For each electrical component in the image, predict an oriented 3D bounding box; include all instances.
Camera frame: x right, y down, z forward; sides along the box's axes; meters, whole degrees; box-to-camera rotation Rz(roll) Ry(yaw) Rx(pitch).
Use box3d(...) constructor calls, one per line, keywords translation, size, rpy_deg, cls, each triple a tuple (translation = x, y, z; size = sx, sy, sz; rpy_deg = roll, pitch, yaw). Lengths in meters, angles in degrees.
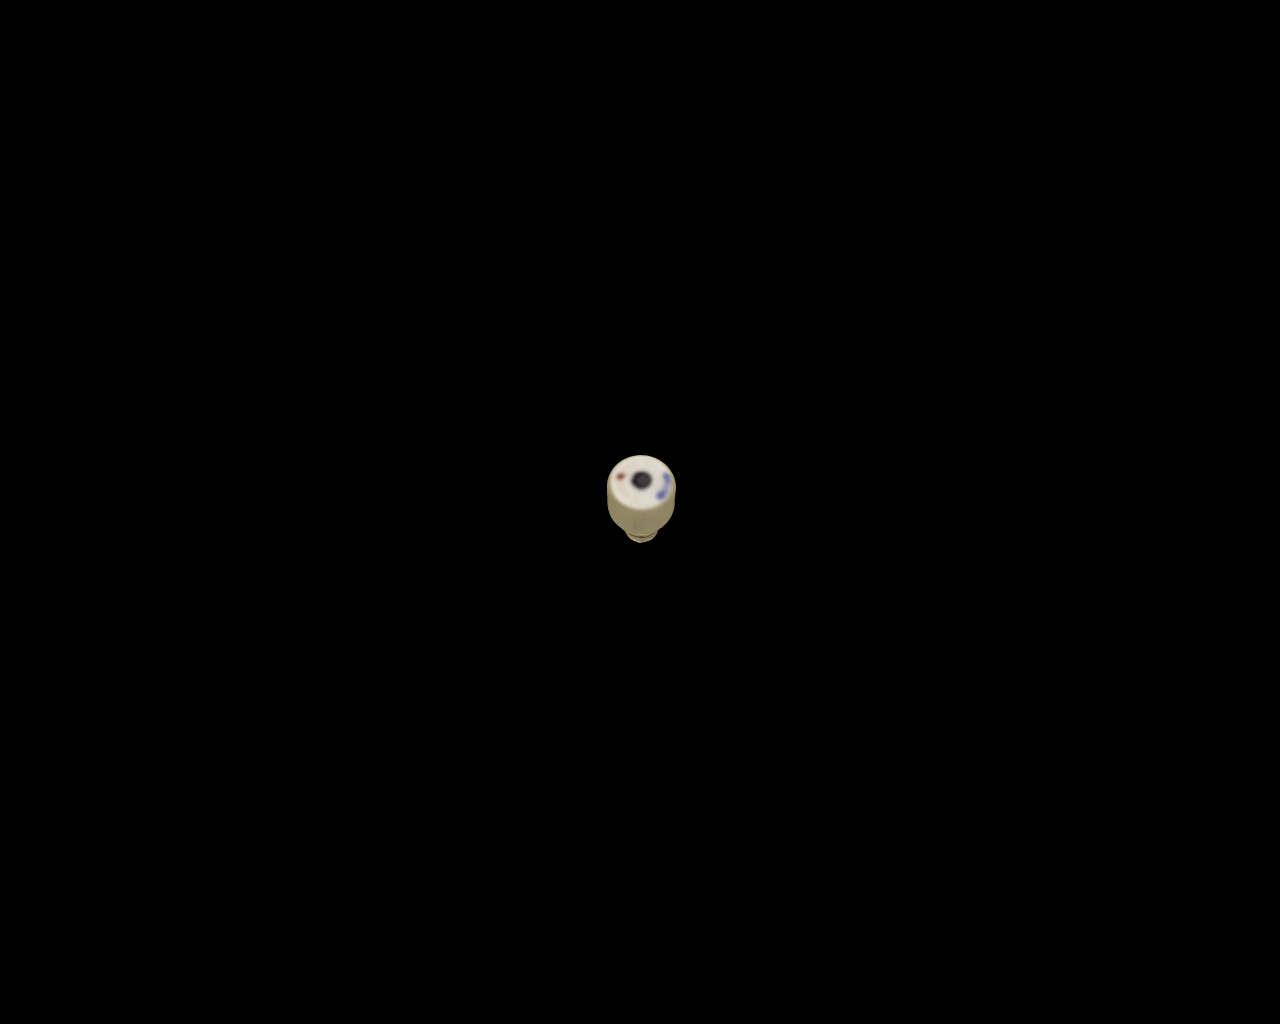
box3d(translation=(0.001, -0.003, 0.650), size=(0.040, 0.040, 0.078), rpy_deg=(0, -28, 0), cls="electrical component")
